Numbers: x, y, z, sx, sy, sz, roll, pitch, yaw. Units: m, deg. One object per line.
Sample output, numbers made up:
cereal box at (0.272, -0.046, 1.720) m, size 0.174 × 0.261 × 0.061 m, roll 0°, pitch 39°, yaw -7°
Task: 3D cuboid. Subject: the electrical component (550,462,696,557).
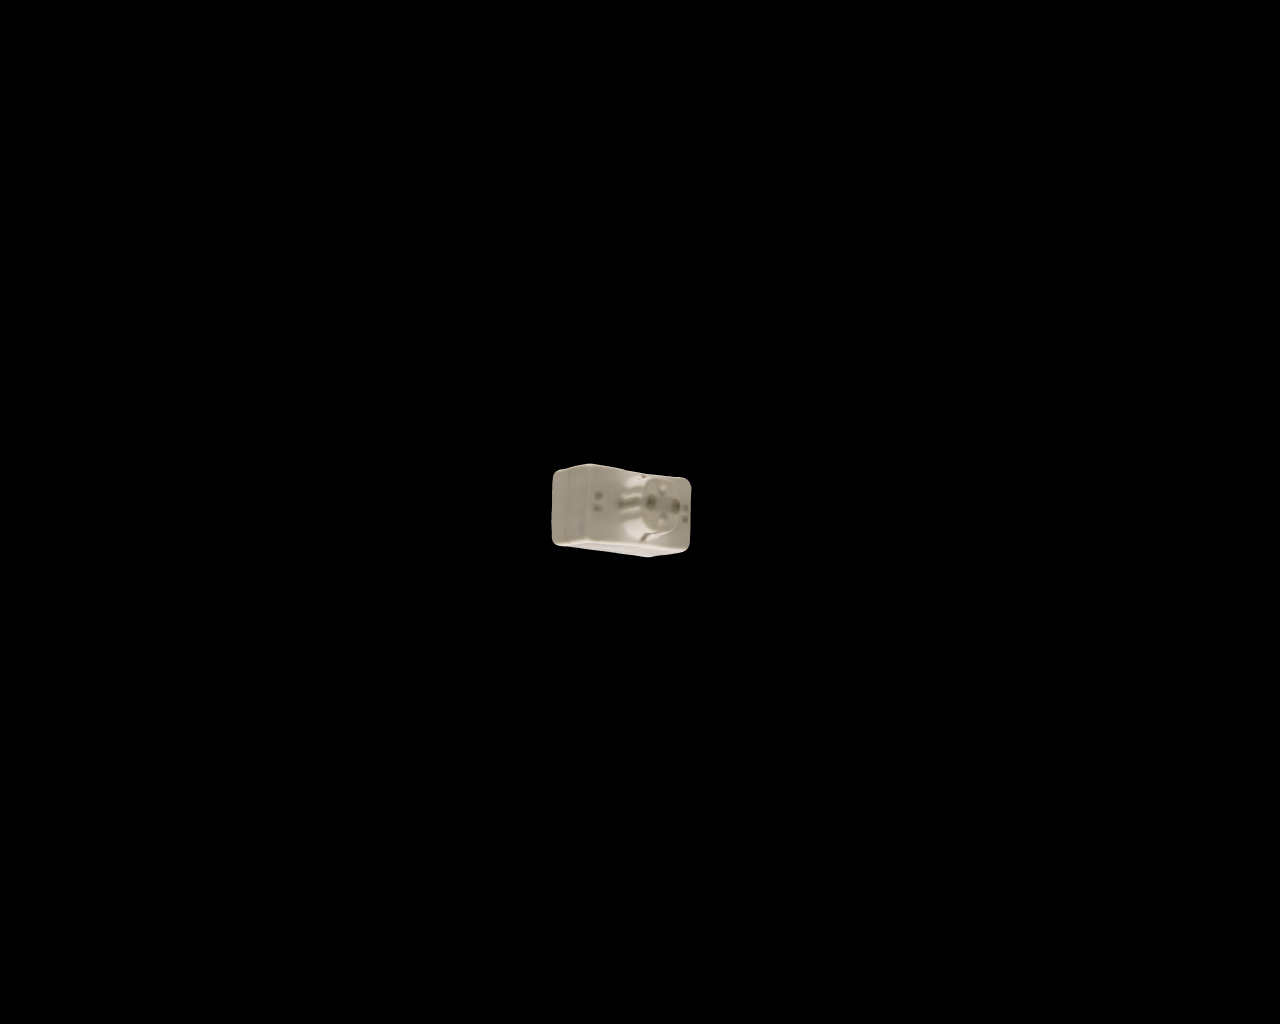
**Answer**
electrical component at (0.001, -0.003, 0.650) m, size 0.083 × 0.047 × 0.075 m, roll 8°, pitch -13°, yaw -39°
